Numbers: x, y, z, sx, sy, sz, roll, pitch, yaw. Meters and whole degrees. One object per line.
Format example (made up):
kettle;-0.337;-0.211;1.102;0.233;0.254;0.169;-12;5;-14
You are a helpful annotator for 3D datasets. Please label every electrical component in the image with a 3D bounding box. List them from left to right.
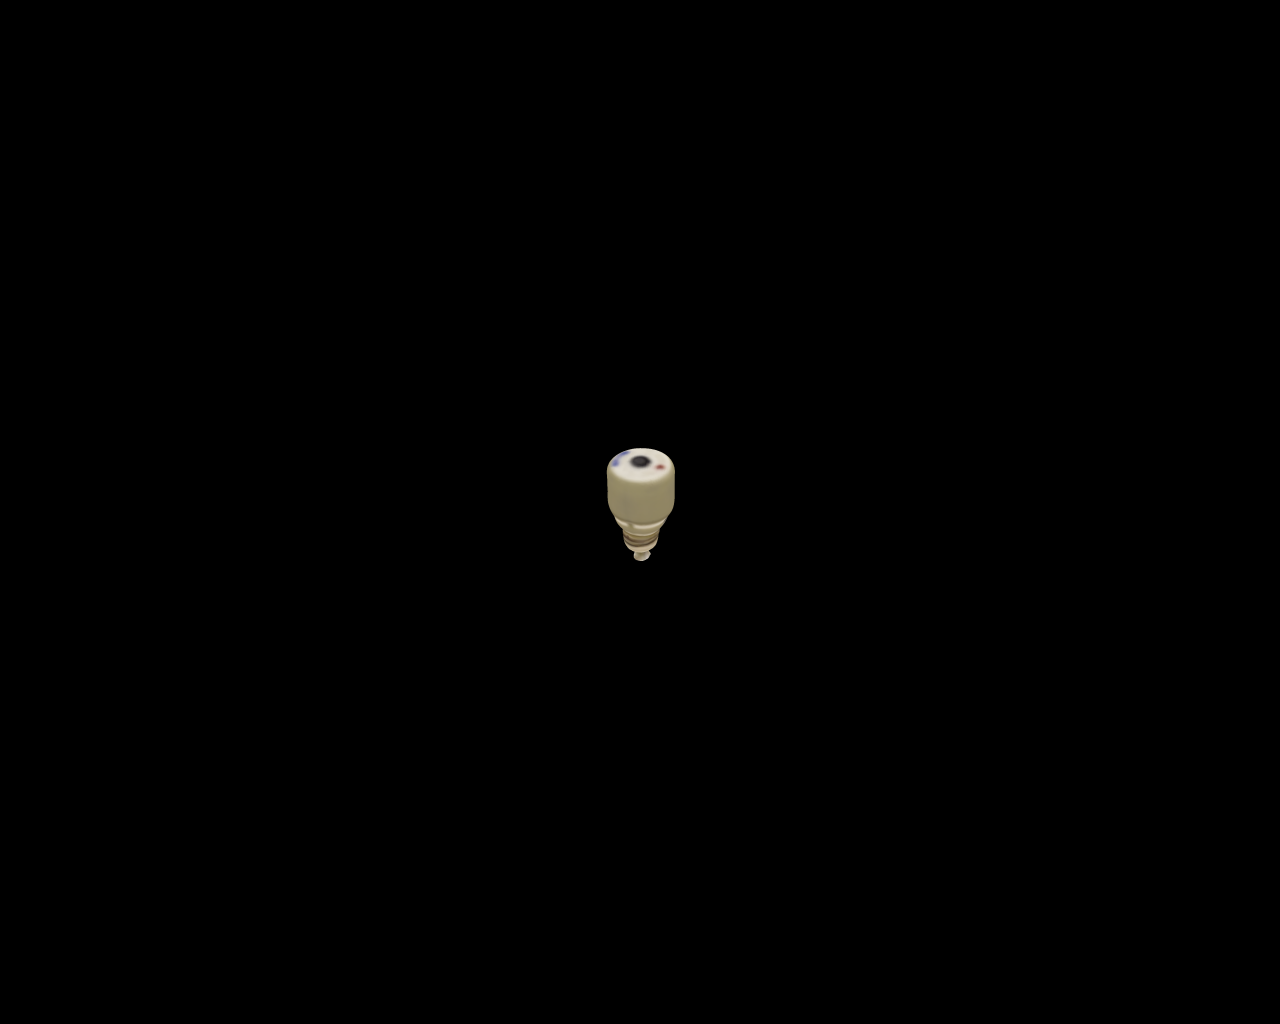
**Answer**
electrical component;0.001;-0.003;0.650;0.040;0.078;0.040;0;37;0
